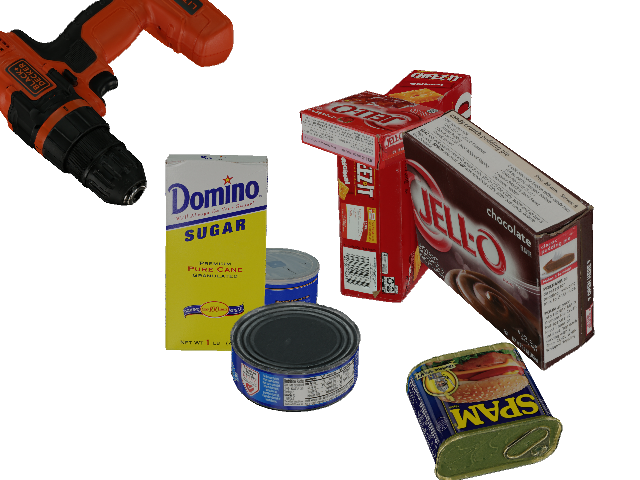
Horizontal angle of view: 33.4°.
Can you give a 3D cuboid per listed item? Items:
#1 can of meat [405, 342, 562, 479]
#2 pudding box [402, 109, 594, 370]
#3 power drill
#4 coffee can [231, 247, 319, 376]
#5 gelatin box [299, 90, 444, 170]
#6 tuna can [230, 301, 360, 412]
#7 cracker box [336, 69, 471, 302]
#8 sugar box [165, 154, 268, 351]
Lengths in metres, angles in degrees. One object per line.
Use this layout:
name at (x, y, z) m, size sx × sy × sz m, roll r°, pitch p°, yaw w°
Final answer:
can of meat at (0.126, 0.133, 0.845) m, size 0.102 × 0.057 × 0.084 m, roll -10°, pitch 44°, yaw -11°
pudding box at (0.090, -0.003, 0.543) m, size 0.039 × 0.090 × 0.114 m, roll -29°, pitch 42°, yaw -18°
power drill at (-0.157, -0.130, 0.830) m, size 0.187 × 0.184 × 0.057 m, roll -41°, pitch -13°, yaw -32°
coffee can at (-0.054, 0.091, 1.260) m, size 0.103 × 0.140 × 0.103 m, roll 2°, pitch 20°, yaw -1°
gelatin box at (0.040, -0.087, 0.822) m, size 0.073 × 0.030 × 0.089 m, roll -22°, pitch 31°, yaw -36°
tuna can at (-0.017, 0.076, 0.708) m, size 0.086 × 0.034 × 0.086 m, roll 0°, pitch 28°, yaw 0°
cracker box at (0.088, -0.059, 1.044) m, size 0.072 × 0.164 × 0.213 m, roll 9°, pitch 27°, yaw 23°
sugar box at (-0.095, 0.011, 0.972) m, size 0.093 × 0.176 × 0.048 m, roll 0°, pitch 13°, yaw -3°
